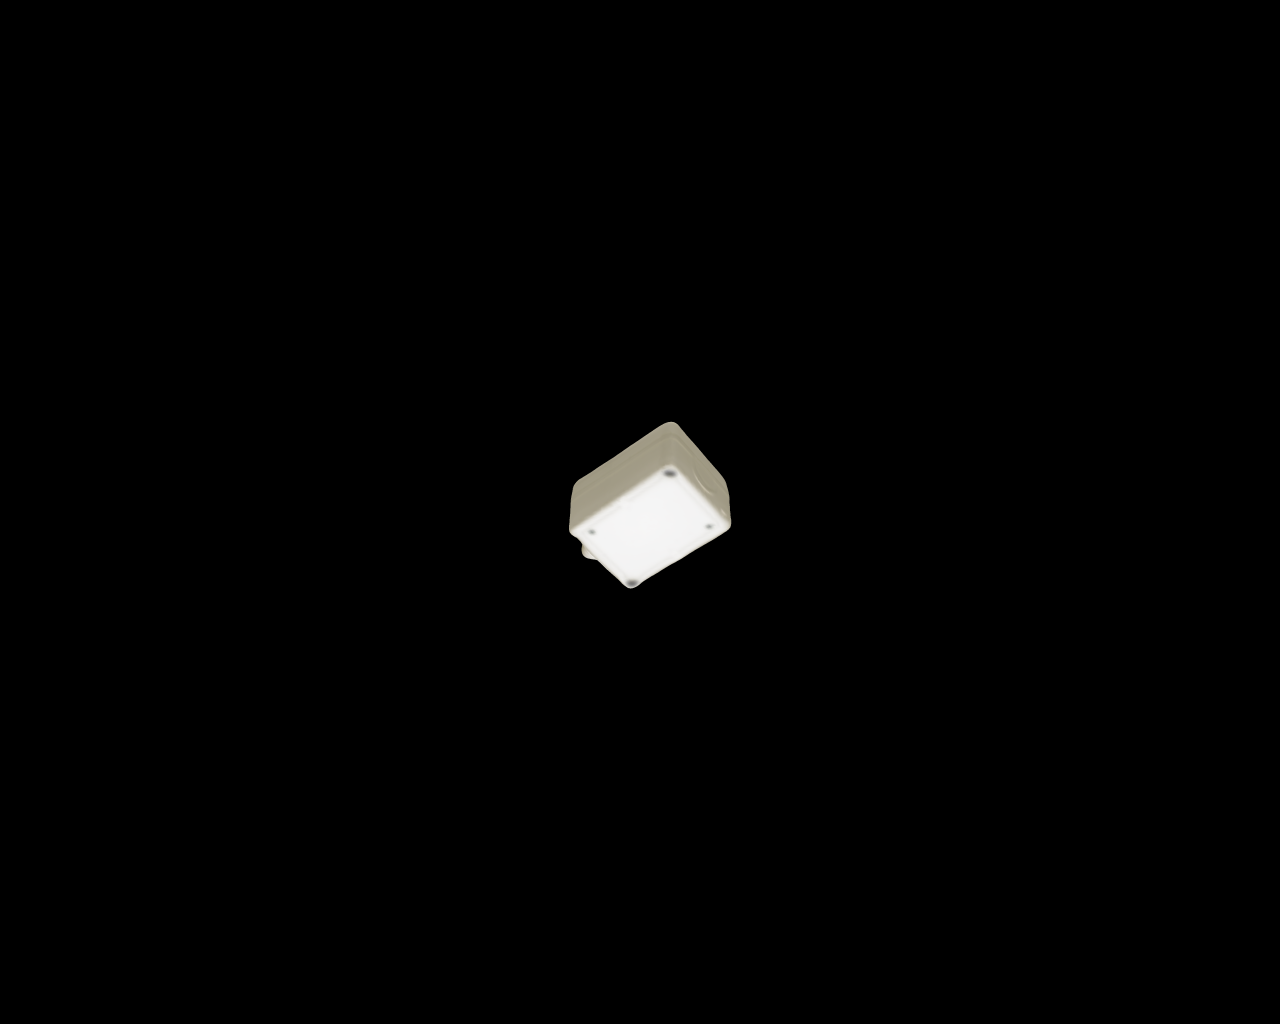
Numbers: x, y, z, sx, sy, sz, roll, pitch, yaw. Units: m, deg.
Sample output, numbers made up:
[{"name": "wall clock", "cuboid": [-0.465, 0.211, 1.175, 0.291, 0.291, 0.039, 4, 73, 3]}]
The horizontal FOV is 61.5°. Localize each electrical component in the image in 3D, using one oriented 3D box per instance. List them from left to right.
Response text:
[{"name": "electrical component", "cuboid": [0.001, -0.003, 0.650, 0.096, 0.061, 0.061, -33, 29, 21]}]
